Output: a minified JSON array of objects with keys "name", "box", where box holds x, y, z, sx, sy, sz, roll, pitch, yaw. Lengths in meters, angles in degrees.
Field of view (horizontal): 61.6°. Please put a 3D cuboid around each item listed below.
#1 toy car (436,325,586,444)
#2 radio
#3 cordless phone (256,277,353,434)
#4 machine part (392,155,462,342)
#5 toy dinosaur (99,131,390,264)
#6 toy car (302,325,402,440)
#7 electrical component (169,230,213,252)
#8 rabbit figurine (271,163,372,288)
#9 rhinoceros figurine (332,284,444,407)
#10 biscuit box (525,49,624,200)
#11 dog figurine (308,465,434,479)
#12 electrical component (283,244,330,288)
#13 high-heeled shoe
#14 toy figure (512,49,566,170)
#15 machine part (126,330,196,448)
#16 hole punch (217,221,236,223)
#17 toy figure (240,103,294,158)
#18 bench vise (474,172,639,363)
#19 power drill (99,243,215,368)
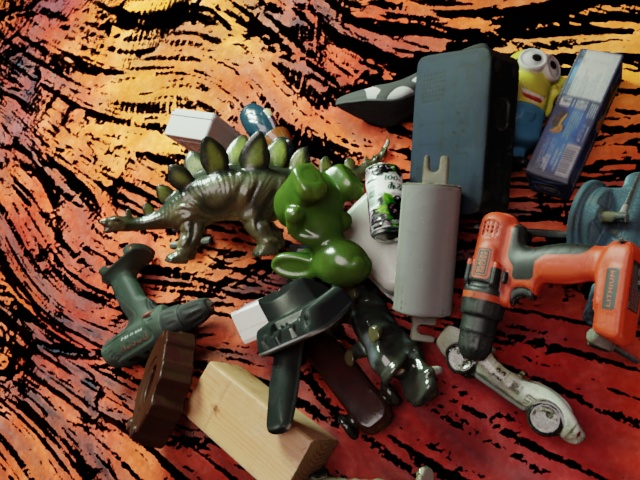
[{"name":"toy car","box":[0.234,0.178,0.668,0.202,0.073,0.056,34,89,32]},{"name":"radio","box":[0.197,-0.143,0.748,0.131,0.073,0.229,7,95,52]},{"name":"cordless phone","box":[-0.029,0.155,0.712,0.146,0.088,0.184,-31,44,43]},{"name":"machine part","box":[0.138,0.012,0.698,0.079,0.079,0.243,7,96,28]},{"name":"toy dinosaur","box":[-0.107,-0.072,0.861,0.472,0.105,0.198,-8,98,-12]},{"name":"toy car","box":[0.031,0.191,0.776,0.089,0.053,0.202,-41,53,-4]},{"name":"electrical component","box":[-0.240,-0.009,1.006,0.094,0.021,0.063,-7,68,25]},{"name":"rabbit figurine","box":[-0.002,-0.002,0.758,0.159,0.121,0.170,-39,69,31]},{"name":"rhinoceros figurine","box":[0.090,0.144,0.739,0.073,0.112,0.190,-56,43,21]},{"name":"biscuit box","box":[0.353,-0.159,0.745,0.059,0.062,0.202,23,83,31]},{"name":"dog figurine","box":[0.074,0.369,0.677,0.191,0.121,0.172,-25,88,45]},{"name":"electrical component","box":[-0.010,0.029,0.864,0.075,0.047,0.119,5,75,27]},{"name":"high-heeled shoe","box":[0.152,-0.262,0.876,0.249,0.086,0.145,13,74,25]},{"name":"toy figure","box":[0.286,-0.191,0.779,0.089,0.082,0.180,10,82,56]},{"name":"machine part","box":[-0.249,0.229,0.846,0.179,0.056,0.179,-52,27,39]},{"name":"hole punch","box":[-0.170,-0.089,0.975,0.116,0.092,0.142,-17,61,59]},{"name":"toy figure","box":[-0.090,-0.191,0.981,0.058,0.064,0.155,-25,59,-27]},{"name":"bench vise","box":[0.321,0.020,0.667,0.241,0.128,0.223,10,85,50]},{"name":"power drill","box":[-0.307,0.108,0.970,0.232,0.086,0.207,-37,67,12]}]
